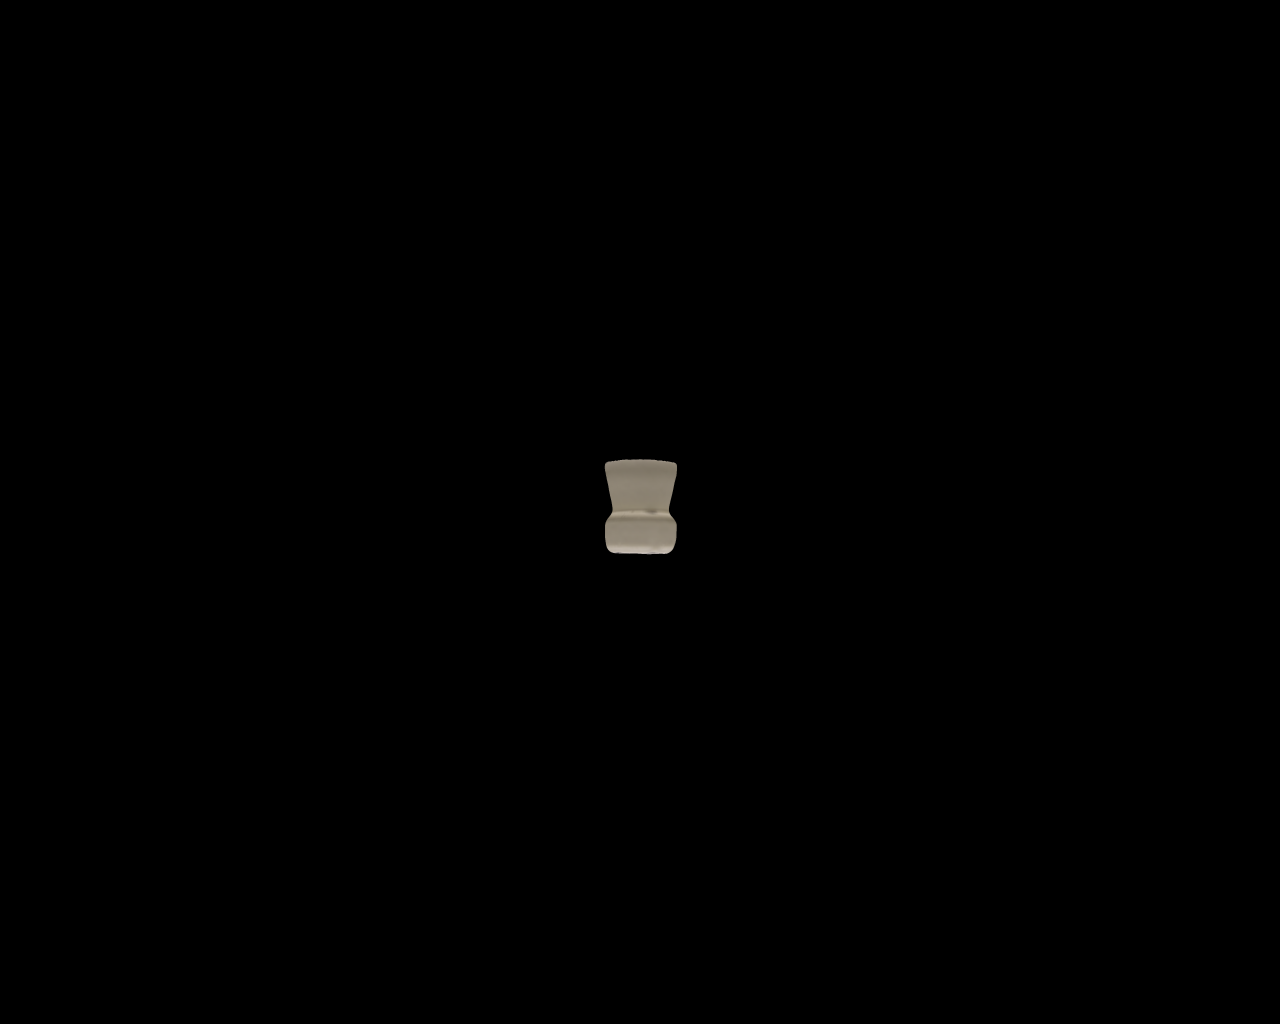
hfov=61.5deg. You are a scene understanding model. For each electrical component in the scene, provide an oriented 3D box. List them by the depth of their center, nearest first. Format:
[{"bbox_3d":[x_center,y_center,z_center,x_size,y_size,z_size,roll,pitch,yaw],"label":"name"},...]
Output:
[{"bbox_3d":[0.001,-0.003,0.650,0.045,0.055,0.045,0,-3,0],"label":"electrical component"}]
